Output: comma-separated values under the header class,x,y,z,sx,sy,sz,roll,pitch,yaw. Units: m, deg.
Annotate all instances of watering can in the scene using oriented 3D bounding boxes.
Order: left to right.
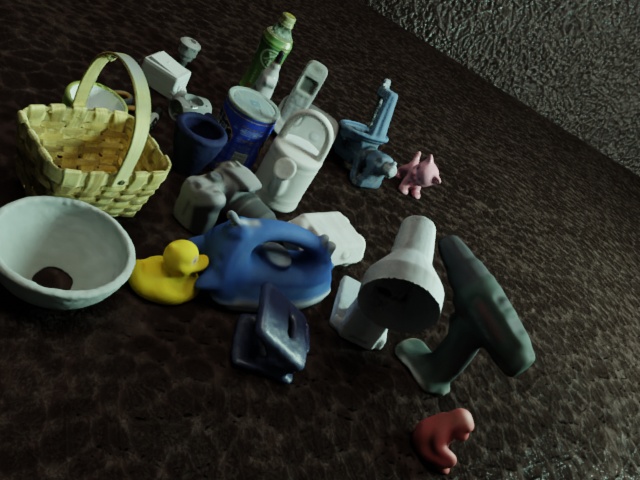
class,x,y,z,sx,sy,sz,roll,pitch,yaw
watering can,-0.045,-0.148,1.050,0.101,0.194,0.172,20,35,-22

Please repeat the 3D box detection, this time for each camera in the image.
class,x,y,z,sx,sy,sz,roll,pitch,yaw
camera,-0.138,-0.055,0.933,0.136,0.100,0.143,43,33,13

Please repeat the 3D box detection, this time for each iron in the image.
class,x,y,z,sx,sy,sz,roll,pitch,yaw
iron,-0.060,0.025,0.862,0.259,0.141,0.118,8,41,-35

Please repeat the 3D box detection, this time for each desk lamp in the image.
class,x,y,z,sx,sy,sz,roll,pitch,yaw
desk lamp,0.104,0.073,0.881,0.118,0.213,0.203,29,33,-9

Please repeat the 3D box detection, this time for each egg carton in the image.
class,x,y,z,sx,sy,sz,roll,pitch,yaw
egg carton,0.009,0.004,1.019,0.151,0.069,0.107,-7,51,-47

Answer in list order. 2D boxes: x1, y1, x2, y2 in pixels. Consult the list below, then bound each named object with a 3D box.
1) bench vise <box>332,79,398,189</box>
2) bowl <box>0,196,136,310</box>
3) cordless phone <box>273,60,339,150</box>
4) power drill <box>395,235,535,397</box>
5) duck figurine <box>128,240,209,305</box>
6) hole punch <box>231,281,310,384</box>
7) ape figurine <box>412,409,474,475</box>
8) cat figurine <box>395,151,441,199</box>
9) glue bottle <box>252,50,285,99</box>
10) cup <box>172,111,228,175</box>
class,x,y,z,sx,sy,sz,roll,pitch,yaw
bench vise,0.133,-0.239,1.305,0.207,0.219,0.122,47,34,19
bowl,-0.316,0.027,0.691,0.168,0.074,0.167,24,34,-17
cordless phone,-0.012,-0.293,1.276,0.148,0.185,0.094,26,33,-13
power drill,0.215,0.137,0.903,0.076,0.208,0.229,-10,53,-48
duck figurine,-0.201,0.035,0.774,0.105,0.086,0.077,10,40,-33
hole punch,-0.057,0.124,0.784,0.101,0.091,0.108,24,34,-17
ape figurine,0.180,0.272,0.805,0.076,0.092,0.078,41,33,11
cat figurine,0.247,-0.167,1.410,0.067,0.117,0.127,18,36,-24
glue bottle,-0.119,-0.335,1.245,0.037,0.173,0.078,17,36,-25
cup,-0.220,-0.170,1.014,0.092,0.095,0.117,25,34,-15
